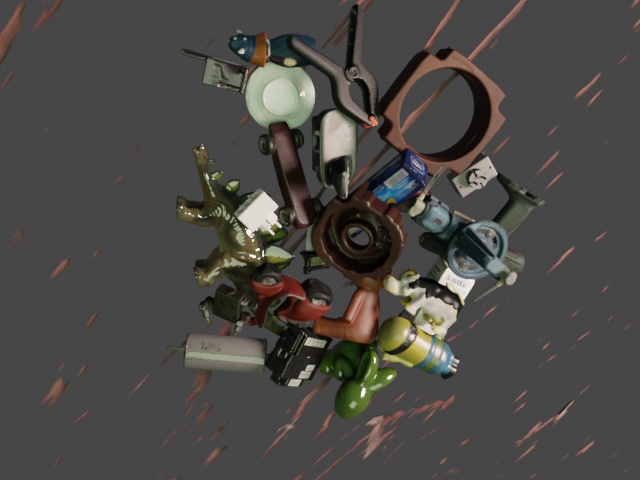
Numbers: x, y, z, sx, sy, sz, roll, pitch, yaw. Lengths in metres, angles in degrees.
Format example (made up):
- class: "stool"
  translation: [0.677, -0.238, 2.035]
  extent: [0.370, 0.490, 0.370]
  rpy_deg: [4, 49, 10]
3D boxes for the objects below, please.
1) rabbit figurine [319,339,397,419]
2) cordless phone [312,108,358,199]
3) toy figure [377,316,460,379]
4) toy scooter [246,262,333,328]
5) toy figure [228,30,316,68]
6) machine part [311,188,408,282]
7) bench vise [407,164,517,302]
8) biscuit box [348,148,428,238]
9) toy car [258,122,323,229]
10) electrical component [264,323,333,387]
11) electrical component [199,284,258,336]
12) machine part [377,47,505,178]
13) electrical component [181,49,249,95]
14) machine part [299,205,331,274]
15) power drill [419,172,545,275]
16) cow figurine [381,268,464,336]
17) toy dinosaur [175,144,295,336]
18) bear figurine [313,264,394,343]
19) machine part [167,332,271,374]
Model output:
- class: "rabbit figurine"
  translation: [0.083, 0.294, 1.128]
  extent: [0.159, 0.170, 0.121]
  rpy_deg: [-36, 114, 27]
- class: "cordless phone"
  translation: [0.030, -0.156, 0.961]
  extent: [0.089, 0.184, 0.146]
  rpy_deg: [0, 111, -1]
- class: "toy figure"
  translation: [0.201, 0.215, 1.089]
  extent: [0.180, 0.082, 0.089]
  rpy_deg: [28, 128, -6]
- class: "toy scooter"
  translation: [-0.071, 0.125, 1.046]
  extent: [0.184, 0.075, 0.135]
  rpy_deg: [23, 109, -29]
- class: "toy figure"
  translation: [-0.084, -0.333, 0.946]
  extent: [0.154, 0.064, 0.057]
  rpy_deg: [0, 124, -7]
- class: "machine part"
  translation: [0.074, -0.008, 1.000]
  extent: [0.180, 0.056, 0.179]
  rpy_deg: [11, 120, 19]
- class: "bench vise"
  translation: [0.264, 0.002, 0.963]
  extent: [0.129, 0.241, 0.223]
  rpy_deg: [-43, 118, 8]
- class: "biscuit box"
  translation: [0.112, -0.086, 1.016]
  extent: [0.059, 0.063, 0.202]
  rpy_deg: [39, 130, -17]
- class: "toy car"
  translation: [-0.057, -0.119, 1.006]
  extent: [0.089, 0.053, 0.202]
  rpy_deg: [-22, 97, -36]
- class: "electrical component"
  translation: [-0.049, 0.246, 1.135]
  extent: [0.114, 0.058, 0.134]
  rpy_deg: [27, 93, -50]
- class: "electrical component"
  translation: [-0.173, 0.130, 1.007]
  extent: [0.102, 0.045, 0.078]
  rpy_deg: [27, 125, 6]
- class: "machine part"
  translation: [0.221, -0.236, 1.004]
  extent: [0.201, 0.087, 0.201]
  rpy_deg: [34, 103, -15]
- class: "electrical component"
  translation: [-0.185, -0.296, 0.943]
  extent: [0.119, 0.075, 0.047]
  rpy_deg: [11, 109, -14]
- class: "machine part"
  translation: [-0.002, -0.003, 1.082]
  extent: [0.084, 0.039, 0.138]
  rpy_deg: [-9, 109, -39]
- class: "power drill"
  translation: [0.344, -0.030, 1.099]
  extent: [0.232, 0.086, 0.207]
  rpy_deg: [25, 102, -14]
- class: "cow figurine"
  translation: [0.205, 0.105, 1.063]
  extent: [0.167, 0.068, 0.098]
  rpy_deg: [38, 98, -14]
- class: "toy dinosaur"
  translation: [-0.153, 0.028, 1.056]
  extent: [0.199, 0.105, 0.470]
  rpy_deg: [-15, 120, -5]
- class: "bear figurine"
  translation: [0.077, 0.111, 1.117]
  extent: [0.132, 0.120, 0.195]
  rpy_deg: [4, 84, 35]
- class: "machine part"
  translation: [-0.200, 0.240, 1.142]
  extent: [0.243, 0.079, 0.079]
  rpy_deg: [7, 110, -8]
